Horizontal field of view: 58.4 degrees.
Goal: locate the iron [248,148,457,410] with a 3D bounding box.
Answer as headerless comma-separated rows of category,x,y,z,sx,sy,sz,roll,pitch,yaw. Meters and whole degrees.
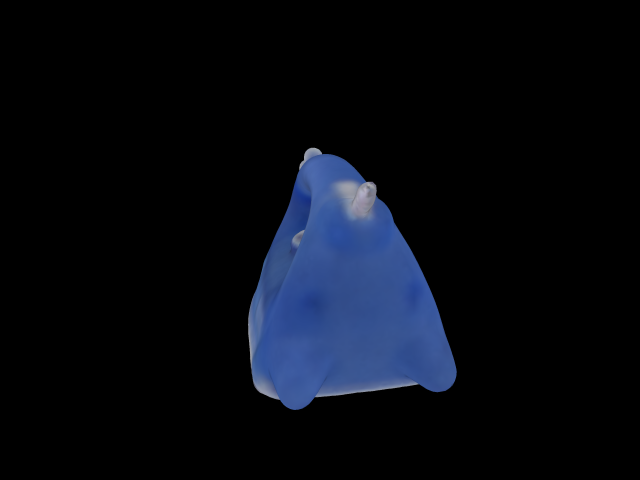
iron,0.004,0.001,0.400,0.119,0.141,0.258,-4,20,-10
